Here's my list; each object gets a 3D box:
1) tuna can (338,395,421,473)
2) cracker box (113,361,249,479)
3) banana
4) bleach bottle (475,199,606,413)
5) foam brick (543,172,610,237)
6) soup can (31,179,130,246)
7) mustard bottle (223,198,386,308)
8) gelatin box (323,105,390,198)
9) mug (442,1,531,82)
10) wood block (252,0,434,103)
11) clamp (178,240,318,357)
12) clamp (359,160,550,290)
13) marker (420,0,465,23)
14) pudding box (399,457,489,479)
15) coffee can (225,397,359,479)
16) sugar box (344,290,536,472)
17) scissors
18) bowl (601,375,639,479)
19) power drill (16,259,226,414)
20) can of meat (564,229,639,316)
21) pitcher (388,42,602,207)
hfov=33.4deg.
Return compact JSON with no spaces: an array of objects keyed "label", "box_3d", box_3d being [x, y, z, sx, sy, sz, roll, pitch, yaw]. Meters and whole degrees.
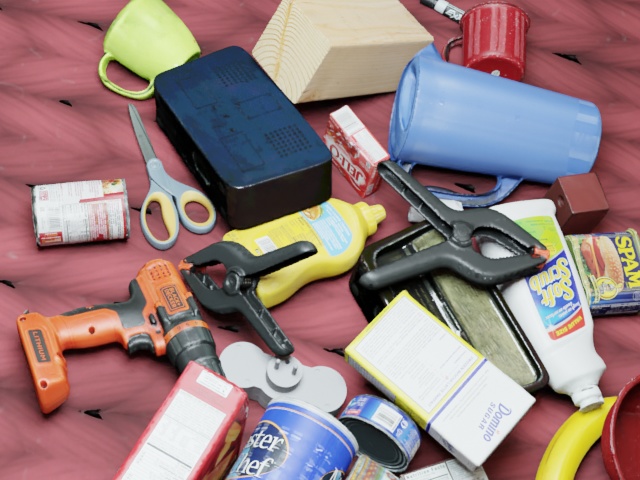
[{"label":"tuna can","box_3d":[0.060,0.198,1.096,0.086,0.086,0.033,33,58,9]},{"label":"cracker box","box_3d":[-0.147,0.241,0.987,0.072,0.164,0.213,27,59,8]},{"label":"banana","box_3d":[0.272,0.238,1.143,0.069,0.037,0.197,36,60,-12]},{"label":"bleach bottle","box_3d":[0.262,0.074,1.206,0.102,0.068,0.251,-7,59,-22]},{"label":"foam brick","box_3d":[0.303,-0.037,1.282,0.051,0.078,0.053,-6,62,-16]},{"label":"soup can","box_3d":[-0.264,-0.030,1.179,0.102,0.068,0.068,-6,61,-13]},{"label":"mustard bottle","box_3d":[-0.008,0.002,1.213,0.191,0.058,0.096,-24,58,-22]},{"label":"gelatin box","box_3d":[0.041,-0.104,1.275,0.030,0.073,0.089,-30,70,-23]},{"label":"mug","box_3d":[0.215,-0.248,1.389,0.117,0.093,0.081,-5,62,22]},{"label":"wood block","box_3d":[0.031,-0.234,1.290,0.205,0.091,0.090,-15,60,-48]},{"label":"clamp","box_3d":[-0.075,0.037,1.125,0.172,0.039,0.120,25,92,32]},{"label":"clamp","box_3d":[0.144,0.008,1.164,0.210,0.036,0.164,18,59,0]},{"label":"marker","box_3d":[0.187,-0.306,1.450,0.121,0.020,0.020,30,59,8]},{"label":"pudding box","box_3d":[0.138,0.282,1.090,0.090,0.039,0.113,-14,62,-17]},{"label":"coffee can","box_3d":[-0.038,0.240,1.043,0.103,0.103,0.140,28,59,6]},{"label":"sugar box","box_3d":[0.120,0.142,1.082,0.176,0.048,0.093,41,75,14]},{"label":"scissors","box_3d":[-0.174,-0.079,1.255,0.096,0.016,0.202,-1,61,-12]},{"label":"bowl","box_3d":[0.353,0.224,1.135,0.161,0.055,0.162,10,69,-26]},{"label":"power drill","box_3d":[-0.205,0.113,1.100,0.187,0.057,0.184,-16,50,-21]},{"label":"can of meat","box_3d":[0.335,0.040,1.256,0.084,0.057,0.102,-3,61,-10]},{"label":"pitcher","box_3d":[0.208,-0.127,1.298,0.242,0.149,0.145,11,43,-8]}]
